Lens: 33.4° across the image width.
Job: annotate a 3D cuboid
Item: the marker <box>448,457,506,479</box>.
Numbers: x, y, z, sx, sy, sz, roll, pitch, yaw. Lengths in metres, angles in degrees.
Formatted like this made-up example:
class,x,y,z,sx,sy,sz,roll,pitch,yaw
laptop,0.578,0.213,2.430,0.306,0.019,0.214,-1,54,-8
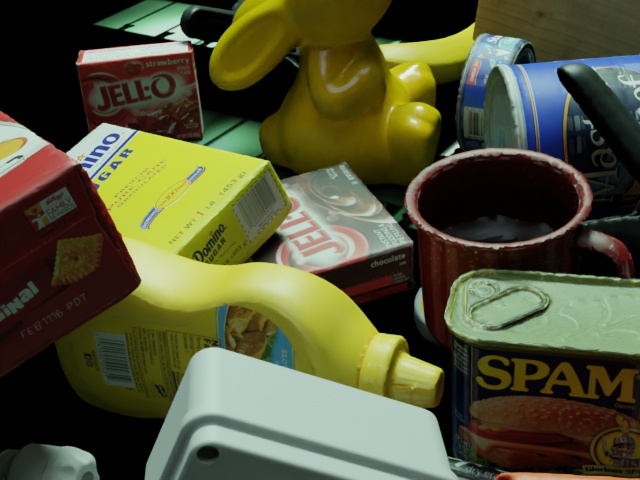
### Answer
class,x,y,z,sx,sy,sz,roll,pitch,yaw
marker,0.069,0.111,0.485,0.121,0.020,0.020,10,34,24

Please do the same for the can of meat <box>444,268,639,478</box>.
class,x,y,z,sx,sy,sz,roll,pitch,yaw
can of meat,0.110,0.065,0.491,0.102,0.084,0.057,4,32,14

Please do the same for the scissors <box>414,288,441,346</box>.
class,x,y,z,sx,sy,sz,roll,pitch,yaw
scissors,0.079,0.009,0.653,0.096,0.016,0.202,-14,32,-16

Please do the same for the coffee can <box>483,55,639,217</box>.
class,x,y,z,sx,sy,sz,roll,pitch,yaw
coffee can,0.183,-0.065,0.677,0.140,0.103,0.103,-5,31,-1

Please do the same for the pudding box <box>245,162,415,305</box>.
class,x,y,z,sx,sy,sz,roll,pitch,yaw
pudding box,-0.004,0.001,0.655,0.090,0.039,0.114,-15,32,-14

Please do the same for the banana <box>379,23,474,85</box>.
class,x,y,z,sx,sy,sz,roll,pitch,yaw
banana,0.109,-0.164,0.897,0.197,0.037,0.070,-18,66,-33

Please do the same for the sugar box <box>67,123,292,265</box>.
class,x,y,z,sx,sy,sz,roll,pitch,yaw
sugar box,-0.109,-0.020,0.658,0.177,0.048,0.093,18,54,42

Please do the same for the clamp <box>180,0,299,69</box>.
class,x,y,z,sx,sy,sz,roll,pitch,yaw
clamp,-0.024,-0.166,0.906,0.164,0.036,0.210,26,19,-4

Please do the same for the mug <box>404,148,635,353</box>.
class,x,y,z,sx,sy,sz,roll,pitch,yaw
mug,0.103,0.012,0.550,0.117,0.081,0.093,12,39,26

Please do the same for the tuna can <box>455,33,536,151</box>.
class,x,y,z,sx,sy,sz,roll,pitch,yaw
tuna can,0.127,-0.103,0.764,0.034,0.086,0.086,13,35,23

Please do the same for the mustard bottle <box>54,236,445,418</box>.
class,x,y,z,sx,sy,sz,roll,pitch,yaw
mustard bottle,-0.034,0.054,0.516,0.192,0.096,0.058,9,33,21

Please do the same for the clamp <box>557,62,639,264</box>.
class,x,y,z,sx,sy,sz,roll,pitch,yaw
clamp,0.185,-0.012,0.610,0.171,0.120,0.039,30,9,4

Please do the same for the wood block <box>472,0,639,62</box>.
class,x,y,z,sx,sy,sz,roll,pitch,yaw
wood block,0.235,-0.175,0.831,0.206,0.090,0.090,27,42,27

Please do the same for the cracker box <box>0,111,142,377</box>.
class,x,y,z,sx,sy,sz,roll,pitch,yaw
cracker box,-0.198,0.011,0.497,0.164,0.072,0.214,-35,30,-17

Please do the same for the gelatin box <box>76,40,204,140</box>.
class,x,y,z,sx,sy,sz,roll,pitch,yaw
gelatin box,-0.138,-0.112,0.825,0.089,0.073,0.030,-6,31,-3

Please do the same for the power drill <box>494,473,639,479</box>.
class,x,y,z,sx,sy,sz,roll,pitch,yaw
power drill,0.088,0.164,0.362,0.184,0.057,0.187,3,34,10
